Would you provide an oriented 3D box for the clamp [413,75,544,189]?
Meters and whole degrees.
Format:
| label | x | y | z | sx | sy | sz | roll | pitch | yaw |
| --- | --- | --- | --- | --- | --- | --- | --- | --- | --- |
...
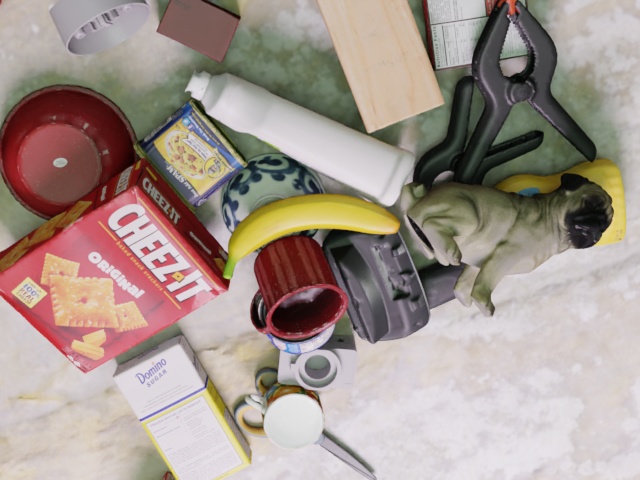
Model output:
| label | x | y | z | sx | sy | sz | roll | pitch | yaw |
| --- | --- | --- | --- | --- | --- | --- | --- | --- | --- |
| clamp | 0.155 | -0.098 | 1.203 | 0.171 | 0.039 | 0.120 | -44 | 102 | 7 |

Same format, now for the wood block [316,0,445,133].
| label | x | y | z | sx | sy | sz | roll | pitch | yaw |
| --- | --- | --- | --- | --- | --- | --- | --- | --- | --- |
| wood block | 0.052 | -0.231 | 1.136 | 0.090 | 0.091 | 0.206 | -21 | 105 | 4 |

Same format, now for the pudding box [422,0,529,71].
| label | x | y | z | sx | sy | sz | roll | pitch | yaw |
| --- | --- | --- | --- | --- | --- | --- | --- | --- | --- |
| pudding box | 0.171 | -0.238 | 1.165 | 0.113 | 0.039 | 0.090 | -8 | 108 | 2 |

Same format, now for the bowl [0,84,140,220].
| label | x | y | z | sx | sy | sz | roll | pitch | yaw |
| --- | --- | --- | --- | --- | --- | --- | --- | --- | --- |
| bowl | -0.284 | -0.089 | 1.184 | 0.162 | 0.055 | 0.162 | -1 | 105 | -2 |

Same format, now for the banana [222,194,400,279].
| label | x | y | z | sx | sy | sz | roll | pitch | yaw |
| --- | --- | --- | --- | --- | --- | --- | --- | --- | --- |
| banana | -0.016 | -0.015 | 1.147 | 0.198 | 0.037 | 0.069 | -16 | 84 | 0 |

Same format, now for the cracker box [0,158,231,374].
| label | x | y | z | sx | sy | sz | roll | pitch | yaw |
| --- | --- | --- | --- | --- | --- | --- | --- | --- | --- |
| cracker box | -0.229 | 0.035 | 1.177 | 0.214 | 0.072 | 0.164 | -30 | 118 | 18 |

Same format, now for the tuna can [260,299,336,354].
| label | x | y | z | sx | sy | sz | roll | pitch | yaw |
| --- | --- | --- | --- | --- | --- | --- | --- | --- | --- |
| tuna can | -0.025 | 0.087 | 1.226 | 0.086 | 0.086 | 0.034 | -11 | 147 | 1 |

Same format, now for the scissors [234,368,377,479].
| label | x | y | z | sx | sy | sz | roll | pitch | yaw |
| --- | --- | --- | --- | --- | --- | --- | --- | --- | --- |
| scissors | -0.025 | 0.244 | 1.304 | 0.096 | 0.016 | 0.201 | -35 | 103 | 8 |

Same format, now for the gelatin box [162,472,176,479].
| label | x | y | z | sx | sy | sz | roll | pitch | yaw |
| --- | --- | --- | --- | --- | --- | --- | --- | --- | --- |
| gelatin box | -0.193 | 0.333 | 1.285 | 0.030 | 0.089 | 0.073 | 28 | 103 | -9 |

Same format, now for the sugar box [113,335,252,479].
| label | x | y | z | sx | sy | sz | roll | pitch | yaw |
| --- | --- | --- | --- | --- | --- | --- | --- | --- | --- |
| sugar box | -0.163 | 0.209 | 1.276 | 0.093 | 0.048 | 0.176 | -27 | 101 | 5 |

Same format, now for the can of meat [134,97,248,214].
| label | x | y | z | sx | sy | sz | roll | pitch | yaw |
| --- | --- | --- | --- | --- | --- | --- | --- | --- | --- |
| can of meat | -0.142 | -0.095 | 1.186 | 0.084 | 0.057 | 0.102 | -39 | 103 | 7 |

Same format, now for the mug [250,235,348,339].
| label | x | y | z | sx | sy | sz | roll | pitch | yaw |
| --- | --- | --- | --- | --- | --- | --- | --- | --- | --- |
| mug | -0.033 | 0.056 | 1.181 | 0.117 | 0.081 | 0.093 | -42 | 139 | 24 |

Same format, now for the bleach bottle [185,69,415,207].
| label | x | y | z | sx | sy | sz | roll | pitch | yaw |
| --- | --- | --- | --- | --- | --- | --- | --- | --- | --- |
| bleach bottle | -0.027 | -0.118 | 1.158 | 0.250 | 0.102 | 0.068 | 26 | 90 | -9 |

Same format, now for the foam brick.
| label | x | y | z | sx | sy | sz | roll | pitch | yaw |
| --- | --- | --- | --- | --- | --- | --- | --- | --- | --- |
| foam brick | -0.130 | -0.233 | 1.150 | 0.078 | 0.051 | 0.053 | 25 | 102 | -9 |

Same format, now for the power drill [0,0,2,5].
| label | x | y | z | sx | sy | sz | roll | pitch | yaw |
| --- | --- | --- | --- | --- | --- | --- | --- | --- | --- |
| power drill | -0.411 | -0.187 | 1.150 | 0.184 | 0.057 | 0.188 | 23 | 103 | -8 |

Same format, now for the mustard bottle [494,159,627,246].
| label | x | y | z | sx | sy | sz | roll | pitch | yaw |
| --- | --- | --- | --- | --- | --- | --- | --- | --- | --- |
| mustard bottle | 0.246 | -0.029 | 1.214 | 0.191 | 0.058 | 0.096 | -11 | 112 | 1 |

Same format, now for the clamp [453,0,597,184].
| label | x | y | z | sx | sy | sz | roll | pitch | yaw |
| --- | --- | --- | --- | --- | --- | --- | --- | --- | --- |
| clamp | 0.223 | -0.160 | 1.155 | 0.164 | 0.036 | 0.210 | -7 | 111 | -9 |
